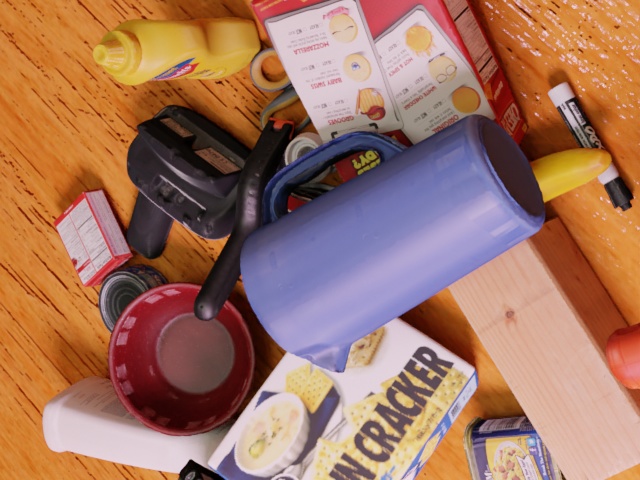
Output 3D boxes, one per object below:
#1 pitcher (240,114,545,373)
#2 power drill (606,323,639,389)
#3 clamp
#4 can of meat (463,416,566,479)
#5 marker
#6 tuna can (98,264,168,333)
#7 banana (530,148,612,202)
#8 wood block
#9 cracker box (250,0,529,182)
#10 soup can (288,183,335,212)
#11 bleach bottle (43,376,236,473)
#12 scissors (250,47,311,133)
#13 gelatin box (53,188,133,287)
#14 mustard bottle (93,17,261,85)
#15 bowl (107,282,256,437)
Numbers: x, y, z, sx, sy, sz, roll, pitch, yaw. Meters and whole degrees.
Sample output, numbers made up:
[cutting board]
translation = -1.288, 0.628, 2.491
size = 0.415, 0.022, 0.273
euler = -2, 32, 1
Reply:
[pitcher]
translation = 0.057, -0.012, 0.898
size = 0.243, 0.145, 0.149
euler = -31, 113, 29
[power drill]
translation = 0.318, 0.044, 0.785
size = 0.185, 0.187, 0.057
euler = -23, 87, 33
[clamp]
translation = -0.057, -0.013, 1.048
size = 0.036, 0.164, 0.210
euler = 13, 83, 19
[can of meat]
translation = 0.186, 0.210, 0.973
size = 0.084, 0.057, 0.102
euler = -11, 95, 30
[marker]
translation = 0.232, -0.079, 0.909
size = 0.020, 0.020, 0.121
euler = -32, 83, 31
[tuna can]
translation = -0.205, 0.072, 1.189
size = 0.086, 0.033, 0.086
euler = 7, 103, 29
[banana]
translation = 0.169, -0.027, 0.932
size = 0.037, 0.069, 0.198
euler = 36, 119, -28
[wood block]
translation = 0.211, 0.095, 0.916
size = 0.091, 0.090, 0.206
euler = -35, 82, 32
[cracker box]
translation = 0.062, -0.153, 0.934
size = 0.164, 0.072, 0.213
euler = -19, 108, 33
[soup can]
translation = -0.007, 0.001, 1.038
size = 0.069, 0.068, 0.102
euler = 18, 109, 26
[bleach bottle]
translation = -0.174, 0.213, 1.159
size = 0.251, 0.102, 0.068
euler = 10, 114, 29
[scissors]
translation = 0.006, -0.177, 1.024
size = 0.202, 0.016, 0.096
euler = -38, 80, 30
[gelatin box]
translation = -0.254, -0.002, 1.198
size = 0.073, 0.030, 0.089
euler = -37, 76, 40
[mustard bottle]
translation = -0.144, -0.179, 1.009
size = 0.096, 0.191, 0.058
euler = -11, 95, 31
[bowl]
translation = -0.140, 0.124, 1.131
size = 0.162, 0.055, 0.162
euler = 0, 90, 11
